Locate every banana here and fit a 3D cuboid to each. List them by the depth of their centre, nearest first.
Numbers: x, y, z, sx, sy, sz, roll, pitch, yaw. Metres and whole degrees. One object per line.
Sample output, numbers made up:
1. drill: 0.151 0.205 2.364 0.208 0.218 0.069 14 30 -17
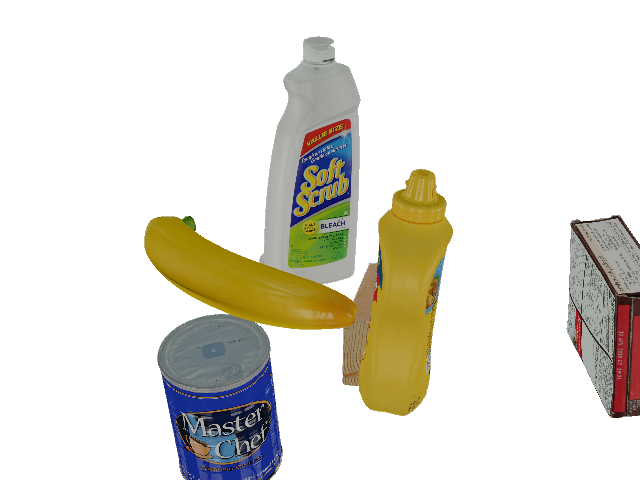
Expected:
1. banana: -0.062 0.017 0.699 0.069 0.037 0.198 -20 32 -34

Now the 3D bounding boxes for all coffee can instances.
1. coffee can: -0.092 0.155 1.006 0.103 0.140 0.103 -3 35 2

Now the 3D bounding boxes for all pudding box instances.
1. pudding box: 0.191 0.047 0.692 0.039 0.090 0.113 -5 26 -2

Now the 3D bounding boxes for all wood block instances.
1. wood block: 0.091 0.108 1.386 0.091 0.090 0.206 4 19 10

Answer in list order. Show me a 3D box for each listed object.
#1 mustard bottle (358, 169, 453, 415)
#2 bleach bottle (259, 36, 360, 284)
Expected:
1. mustard bottle: 0.069 0.035 0.842 0.058 0.192 0.096 10 26 9
2. bleach bottle: -0.011 -0.078 1.074 0.102 0.251 0.068 -8 28 -17
